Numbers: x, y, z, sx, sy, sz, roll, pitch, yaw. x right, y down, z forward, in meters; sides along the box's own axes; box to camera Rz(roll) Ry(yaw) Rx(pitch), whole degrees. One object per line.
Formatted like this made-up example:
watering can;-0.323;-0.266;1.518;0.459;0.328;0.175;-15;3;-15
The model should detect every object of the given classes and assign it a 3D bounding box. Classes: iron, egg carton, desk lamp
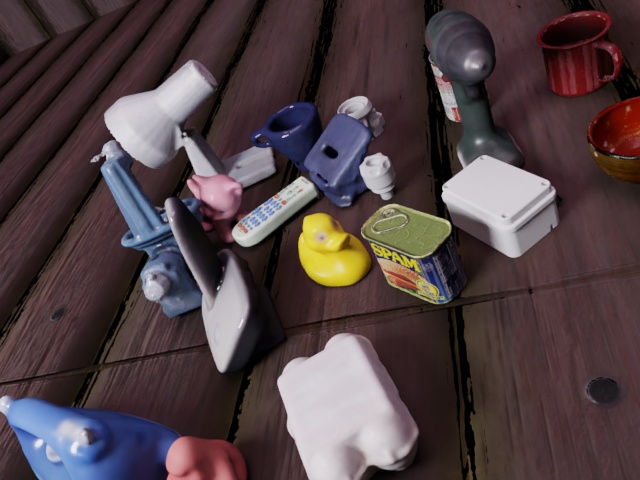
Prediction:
iron;-0.266;0.208;0.598;0.257;0.142;0.119;3;48;35
egg carton;0.022;0.158;0.531;0.107;0.070;0.150;-30;37;-1
desk lamp;-0.207;-0.172;0.936;0.203;0.214;0.117;-25;38;6

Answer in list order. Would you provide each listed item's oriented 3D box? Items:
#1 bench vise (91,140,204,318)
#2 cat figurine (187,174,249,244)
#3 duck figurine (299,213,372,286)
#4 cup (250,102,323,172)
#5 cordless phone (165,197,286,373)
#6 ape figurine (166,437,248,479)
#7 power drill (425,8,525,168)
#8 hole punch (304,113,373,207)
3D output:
bench vise;-0.213;-0.021;0.761;0.121;0.220;0.206;-34;38;-6
cat figurine;-0.155;-0.061;0.855;0.067;0.118;0.127;-46;40;-20
duck figurine;0.006;0.003;0.705;0.104;0.086;0.078;21;59;45
cup;-0.042;-0.151;0.905;0.117;0.095;0.091;-19;39;14
cordless phone;-0.126;0.048;0.656;0.094;0.185;0.147;-32;38;-4
ape figurine;-0.111;0.215;0.532;0.077;0.092;0.076;6;49;37
power drill;0.187;-0.179;0.698;0.075;0.209;0.229;-20;38;11
hole punch;0.030;-0.116;0.822;0.101;0.091;0.108;-35;38;-8
